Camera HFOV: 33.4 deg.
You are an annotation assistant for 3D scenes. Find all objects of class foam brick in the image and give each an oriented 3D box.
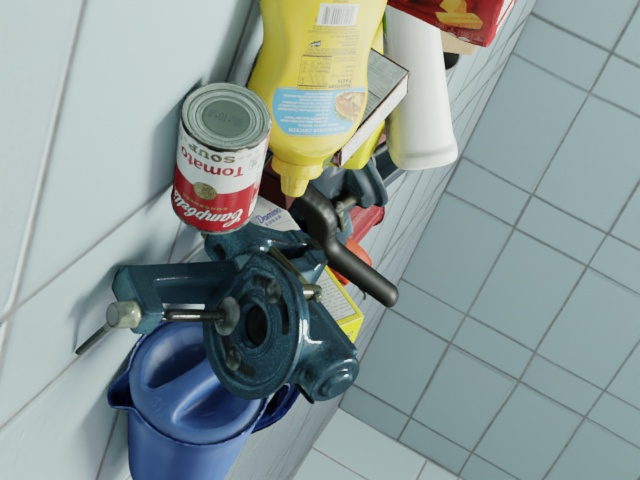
[{"bbox_3d":[-0.041,-0.072,1.021,0.053,0.051,0.078,-58,171,-14],"label":"foam brick"}]

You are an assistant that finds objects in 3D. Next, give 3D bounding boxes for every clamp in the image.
[{"bbox_3d":[-0.007,0.001,1.132,0.210,0.165,0.036,74,28,-42],"label":"clamp"}]

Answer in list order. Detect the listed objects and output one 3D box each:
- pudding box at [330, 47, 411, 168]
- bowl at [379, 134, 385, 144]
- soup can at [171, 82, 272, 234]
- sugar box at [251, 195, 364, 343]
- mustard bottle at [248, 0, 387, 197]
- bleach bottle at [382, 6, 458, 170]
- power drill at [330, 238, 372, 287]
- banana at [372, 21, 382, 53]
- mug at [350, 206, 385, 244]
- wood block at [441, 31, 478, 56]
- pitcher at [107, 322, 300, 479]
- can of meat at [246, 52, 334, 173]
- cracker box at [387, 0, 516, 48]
[{"bbox_3d":[0.016,-0.133,0.986,0.113,0.090,0.039,-49,164,-21],"label":"pudding box"},{"bbox_3d":[0.060,-0.138,1.346,0.162,0.055,0.162,-56,165,-24],"label":"bowl"},{"bbox_3d":[-0.076,-0.061,0.806,0.068,0.068,0.102,-55,169,-36],"label":"soup can"},{"bbox_3d":[-0.029,0.042,1.051,0.048,0.176,0.093,-17,147,-28],"label":"sugar box"},{"bbox_3d":[-0.007,-0.123,0.825,0.096,0.058,0.192,-6,120,-29],"label":"mustard bottle"},{"bbox_3d":[0.088,-0.202,1.041,0.102,0.068,0.251,-102,-176,-62],"label":"bleach bottle"},{"bbox_3d":[-0.004,0.080,1.311,0.185,0.057,0.187,-29,-161,42],"label":"power drill"},{"bbox_3d":[0.064,-0.246,1.141,0.069,0.037,0.198,2,117,-52],"label":"banana"},{"bbox_3d":[0.023,-0.039,1.409,0.081,0.093,0.117,-49,135,-35],"label":"mug"},{"bbox_3d":[0.153,-0.289,1.159,0.206,0.090,0.090,114,-17,-73],"label":"wood block"},{"bbox_3d":[-0.122,0.184,1.076,0.144,0.149,0.243,-55,173,-32],"label":"pitcher"},{"bbox_3d":[-0.018,-0.115,0.911,0.102,0.084,0.057,-66,169,27],"label":"can of meat"},{"bbox_3d":[0.083,-0.250,0.800,0.072,0.164,0.214,-61,172,-17],"label":"cracker box"}]
